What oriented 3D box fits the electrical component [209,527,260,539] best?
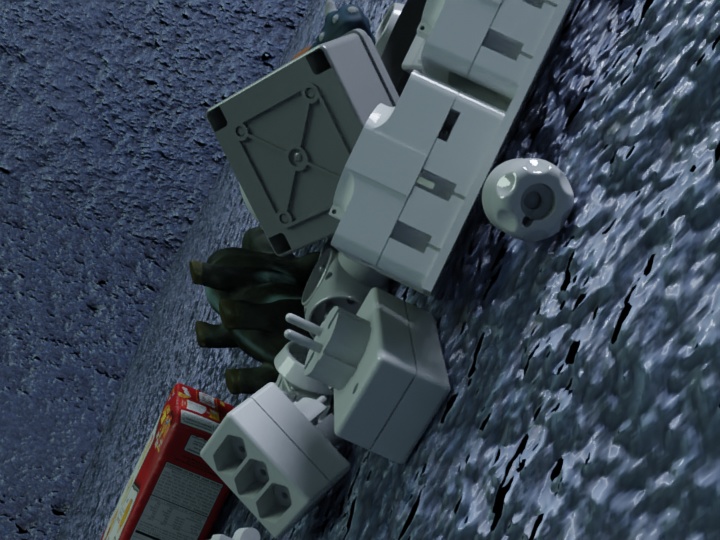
[{"bbox_3d":[-0.087,0.191,0.662,0.055,0.048,0.066,-27,38,60],"label":"electrical component"}]

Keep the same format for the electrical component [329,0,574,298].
[{"bbox_3d":[0.049,-0.084,0.539,0.186,0.060,0.105,-64,-5,-1],"label":"electrical component"}]

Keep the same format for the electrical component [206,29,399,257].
[{"bbox_3d":[-0.025,-0.078,0.676,0.109,0.108,0.056,-22,8,37],"label":"electrical component"}]

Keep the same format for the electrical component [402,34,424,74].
[{"bbox_3d":[0.076,-0.150,0.666,0.083,0.047,0.076,-64,24,1],"label":"electrical component"}]

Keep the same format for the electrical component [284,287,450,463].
[{"bbox_3d":[-0.003,0.042,0.529,0.047,0.076,0.083,-60,12,19],"label":"electrical component"}]

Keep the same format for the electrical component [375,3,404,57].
[{"bbox_3d":[0.042,-0.179,0.848,0.066,0.055,0.048,-67,12,-12],"label":"electrical component"}]

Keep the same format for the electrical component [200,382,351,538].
[{"bbox_3d":[-0.036,0.097,0.606,0.077,0.065,0.047,-35,-14,-45],"label":"electrical component"}]

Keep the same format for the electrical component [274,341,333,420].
[{"bbox_3d":[-0.036,0.078,0.678,0.066,0.048,0.055,-95,25,-68],"label":"electrical component"}]

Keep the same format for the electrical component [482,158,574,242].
[{"bbox_3d":[0.070,-0.032,0.472,0.035,0.035,0.061,-63,9,4],"label":"electrical component"}]

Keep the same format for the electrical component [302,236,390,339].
[{"bbox_3d":[0.000,0.000,0.682,0.079,0.044,0.077,-56,14,30],"label":"electrical component"}]

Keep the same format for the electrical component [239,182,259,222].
[{"bbox_3d":[-0.039,-0.077,0.874,0.108,0.108,0.060,-65,18,-5],"label":"electrical component"}]
